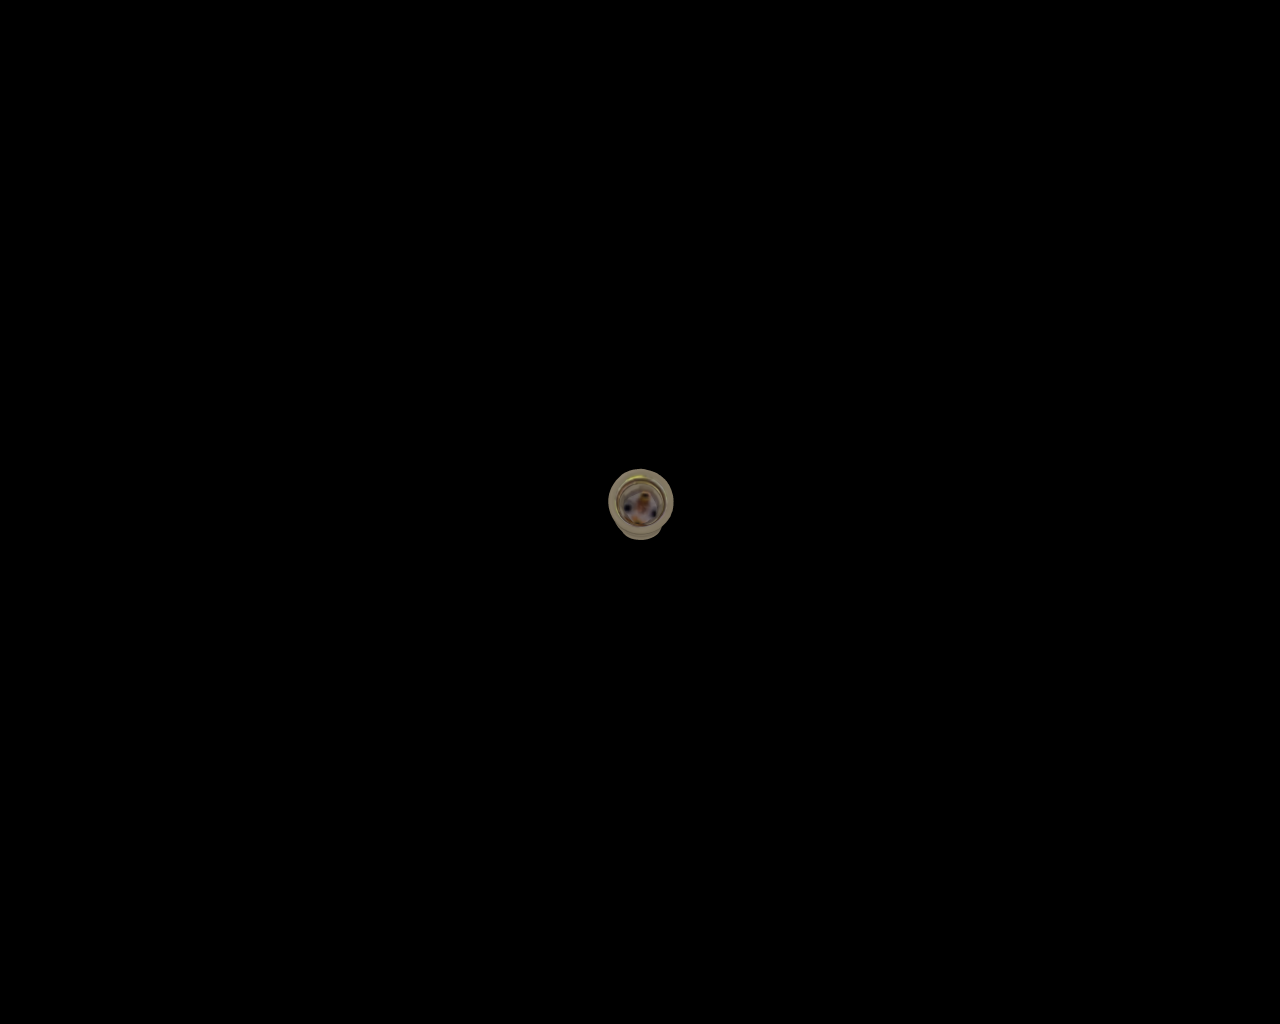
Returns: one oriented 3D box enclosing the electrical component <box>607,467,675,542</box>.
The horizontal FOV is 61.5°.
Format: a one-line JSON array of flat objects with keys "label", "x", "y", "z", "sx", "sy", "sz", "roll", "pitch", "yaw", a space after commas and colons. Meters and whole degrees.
[{"label": "electrical component", "x": 0.001, "y": -0.003, "z": 0.650, "sx": 0.040, "sy": 0.040, "sz": 0.046, "roll": 0, "pitch": -12, "yaw": 0}]
